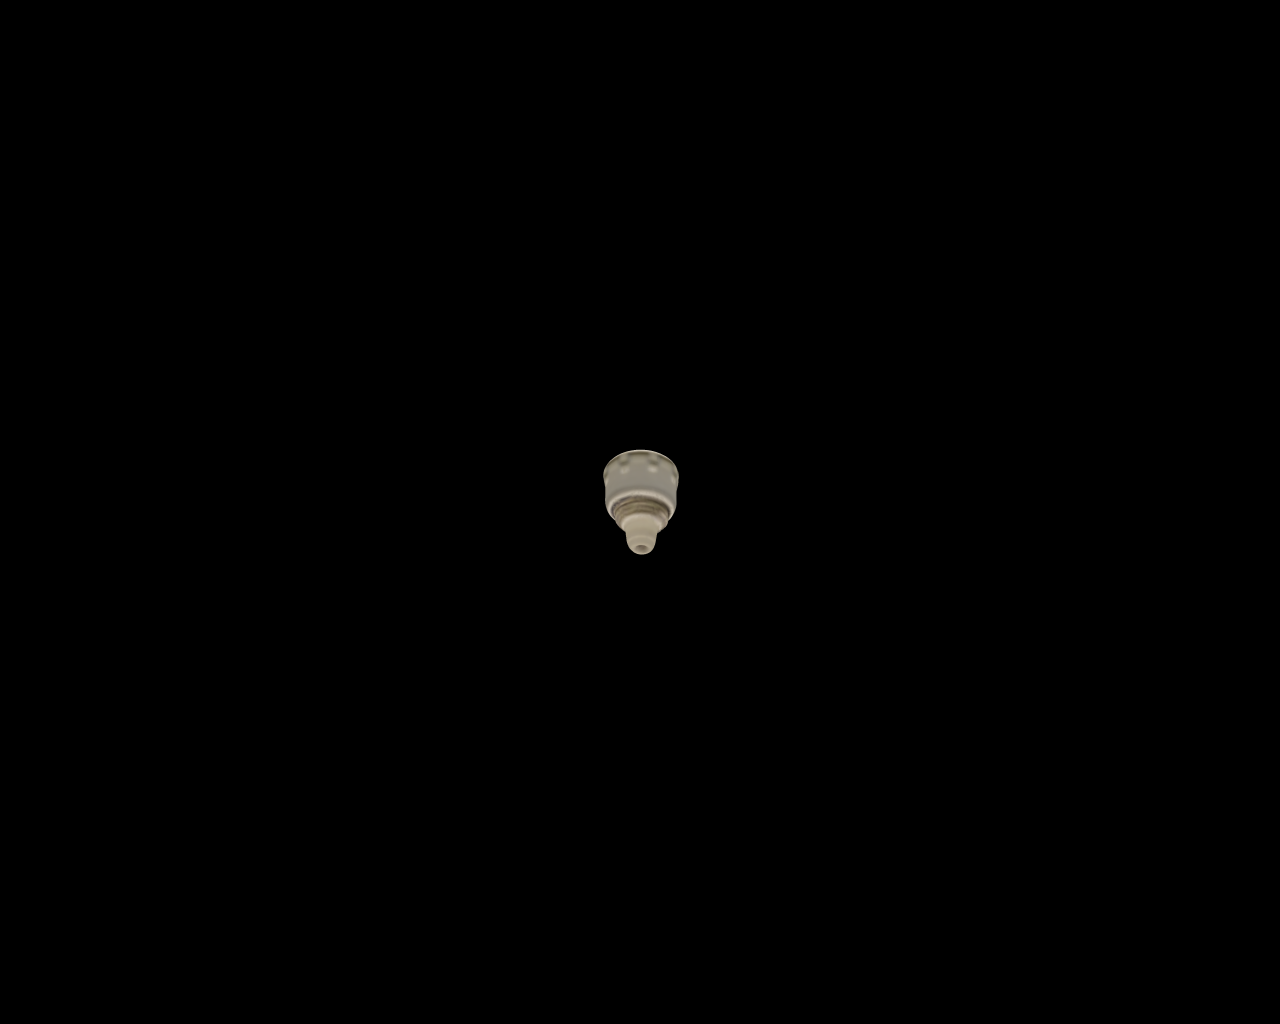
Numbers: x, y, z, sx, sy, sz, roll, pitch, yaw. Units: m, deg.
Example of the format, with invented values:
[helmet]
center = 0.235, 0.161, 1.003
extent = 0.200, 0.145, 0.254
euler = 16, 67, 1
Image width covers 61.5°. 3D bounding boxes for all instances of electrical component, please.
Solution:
[electrical component]
center = 0.001, -0.003, 0.650
extent = 0.048, 0.062, 0.048
euler = 0, -34, 0
